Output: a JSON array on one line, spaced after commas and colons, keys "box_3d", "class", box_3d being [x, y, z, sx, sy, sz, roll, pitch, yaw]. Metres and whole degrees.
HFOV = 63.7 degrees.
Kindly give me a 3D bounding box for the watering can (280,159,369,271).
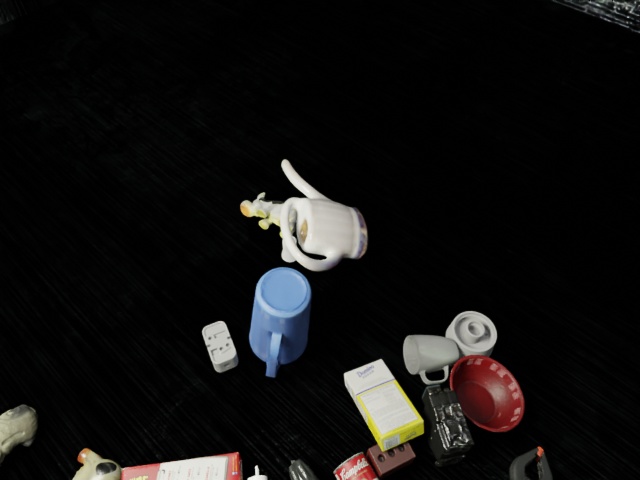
[{"box_3d": [0.004, -0.066, 1.306, 0.224, 0.102, 0.356, 10, 49, -22], "class": "watering can"}]
